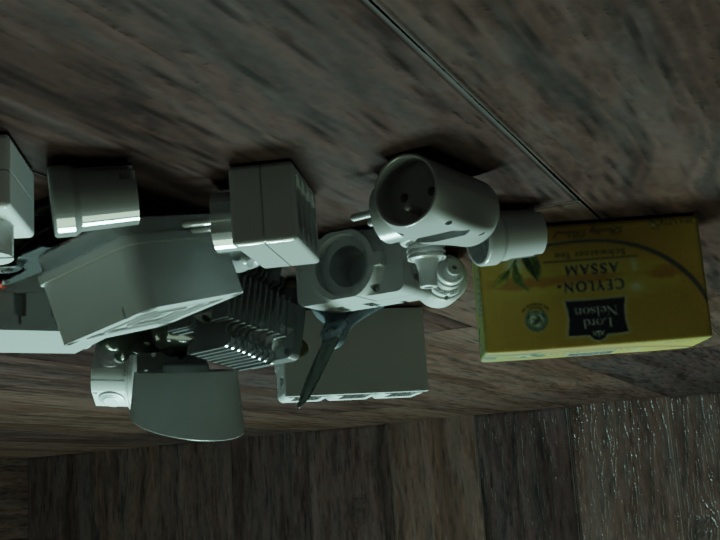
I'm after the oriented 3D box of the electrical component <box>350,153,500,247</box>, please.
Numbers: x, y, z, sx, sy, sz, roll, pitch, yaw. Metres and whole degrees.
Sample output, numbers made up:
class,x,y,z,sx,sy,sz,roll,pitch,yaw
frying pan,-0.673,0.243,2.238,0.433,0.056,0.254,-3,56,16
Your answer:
class,x,y,z,sx,sy,sz,roll,pitch,yaw
electrical component,0.032,-0.038,0.653,0.079,0.043,0.077,-12,166,33

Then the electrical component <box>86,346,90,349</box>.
class,x,y,z,sx,sy,sz,roll,pitch,yaw
electrical component,-0.271,0.045,0.956,0.065,0.044,0.044,12,161,-38

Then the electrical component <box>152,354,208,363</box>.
class,x,y,z,sx,sy,sz,roll,pitch,yaw
electrical component,-0.202,0.091,1.196,0.064,0.042,0.081,-8,169,1

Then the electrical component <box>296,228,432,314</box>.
class,x,y,z,sx,sy,sz,roll,pitch,yaw
electrical component,0.000,0.000,0.805,0.089,0.050,0.056,-10,167,28

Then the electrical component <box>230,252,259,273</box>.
class,x,y,z,sx,sy,sz,roll,pitch,yaw
electrical component,-0.087,-0.014,0.749,0.035,0.035,0.061,3,169,-28

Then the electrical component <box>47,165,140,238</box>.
class,x,y,z,sx,sy,sz,roll,pitch,yaw
electrical component,-0.149,-0.040,0.600,0.046,0.040,0.040,-6,169,-17

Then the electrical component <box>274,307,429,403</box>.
class,x,y,z,sx,sy,sz,roll,pitch,yaw
electrical component,-0.011,0.089,1.128,0.150,0.089,0.062,-1,168,-13

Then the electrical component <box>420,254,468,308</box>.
class,x,y,z,sx,sy,sz,roll,pitch,yaw
electrical component,0.069,0.006,0.880,0.040,0.040,0.078,-2,168,-8

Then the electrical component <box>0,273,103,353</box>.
class,x,y,z,sx,sy,sz,roll,pitch,yaw
electrical component,-0.289,0.023,0.801,0.186,0.060,0.105,4,166,-31

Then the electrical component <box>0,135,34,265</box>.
class,x,y,z,sx,sy,sz,roll,pitch,yaw
electrical component,-0.201,-0.024,0.564,0.047,0.076,0.065,-3,168,-6

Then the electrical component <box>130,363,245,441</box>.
class,x,y,z,sx,sy,sz,roll,pitch,yaw
electrical component,-0.151,0.114,0.939,0.099,0.064,0.099,-1,176,0

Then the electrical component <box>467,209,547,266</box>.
class,x,y,z,sx,sy,sz,roll,pitch,yaw
electrical component,0.102,-0.024,0.753,0.046,0.040,0.040,-6,169,-20

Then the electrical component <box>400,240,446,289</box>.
class,x,y,z,sx,sy,sz,roll,pitch,yaw
electrical component,0.043,-0.019,0.703,0.035,0.061,0.035,-3,168,-1

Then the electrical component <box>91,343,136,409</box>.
class,x,y,z,sx,sy,sz,roll,pitch,yaw
electrical component,-0.266,0.115,1.198,0.051,0.080,0.080,1,168,0

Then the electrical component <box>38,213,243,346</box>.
class,x,y,z,sx,sy,sz,roll,pitch,yaw
electrical component,-0.138,0.004,0.685,0.078,0.057,0.113,-22,175,25

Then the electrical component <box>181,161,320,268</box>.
class,x,y,z,sx,sy,sz,roll,pitch,yaw
electrical component,-0.069,-0.030,0.655,0.076,0.047,0.083,-6,170,6
